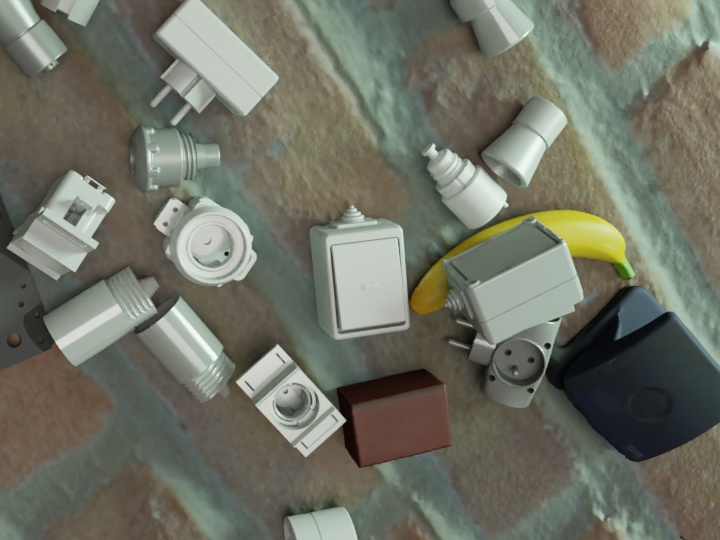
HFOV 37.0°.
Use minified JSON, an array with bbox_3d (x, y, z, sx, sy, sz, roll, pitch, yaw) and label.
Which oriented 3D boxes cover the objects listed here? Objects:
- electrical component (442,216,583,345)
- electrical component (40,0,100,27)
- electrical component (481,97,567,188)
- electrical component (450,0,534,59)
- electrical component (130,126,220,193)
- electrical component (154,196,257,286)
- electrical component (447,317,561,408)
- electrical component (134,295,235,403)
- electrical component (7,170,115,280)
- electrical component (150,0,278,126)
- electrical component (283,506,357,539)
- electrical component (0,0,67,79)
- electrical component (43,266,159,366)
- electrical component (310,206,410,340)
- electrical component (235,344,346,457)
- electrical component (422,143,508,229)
[{"bbox_3d":[0.109,0.013,0.806,0.096,0.061,0.061,-26,115,-5],"label":"electrical component"},{"bbox_3d":[-0.195,-0.197,0.742,0.040,0.040,0.046,25,98,-17],"label":"electrical component"},{"bbox_3d":[0.131,-0.102,0.841,0.044,0.044,0.065,39,83,-17],"label":"electrical component"},{"bbox_3d":[0.099,-0.195,0.814,0.045,0.045,0.055,-38,106,-6],"label":"electrical component"},{"bbox_3d":[-0.133,-0.081,0.775,0.062,0.048,0.048,-5,101,-21],"label":"electrical component"},{"bbox_3d":[-0.111,-0.020,0.783,0.078,0.057,0.058,35,90,-17],"label":"electrical component"},{"bbox_3d":[0.110,0.061,0.858,0.079,0.044,0.077,18,109,3],"label":"electrical component"},{"bbox_3d":[-0.125,0.063,0.801,0.043,0.043,0.081,-40,106,-5],"label":"electrical component"},{"bbox_3d":[-0.207,-0.032,0.750,0.042,0.081,0.063,38,65,-22],"label":"electrical component"},{"bbox_3d":[-0.116,-0.138,0.767,0.083,0.047,0.075,43,87,-17],"label":"electrical component"},{"bbox_3d":[-0.030,0.216,0.846,0.047,0.055,0.055,-11,102,-16],"label":"electrical component"},{"bbox_3d":[-0.233,-0.165,0.737,0.044,0.044,0.065,-39,111,-5],"label":"electrical component"},{"bbox_3d":[-0.183,0.030,0.780,0.081,0.043,0.043,-33,106,-8],"label":"electrical component"},{"bbox_3d":[0.000,0.000,0.813,0.062,0.061,0.096,-7,101,-13],"label":"electrical component"},{"bbox_3d":[-0.054,0.095,0.814,0.042,0.064,0.081,-41,107,-5],"label":"electrical component"},{"bbox_3d":[0.078,-0.067,0.833,0.078,0.040,0.040,44,87,-16],"label":"electrical component"}]
